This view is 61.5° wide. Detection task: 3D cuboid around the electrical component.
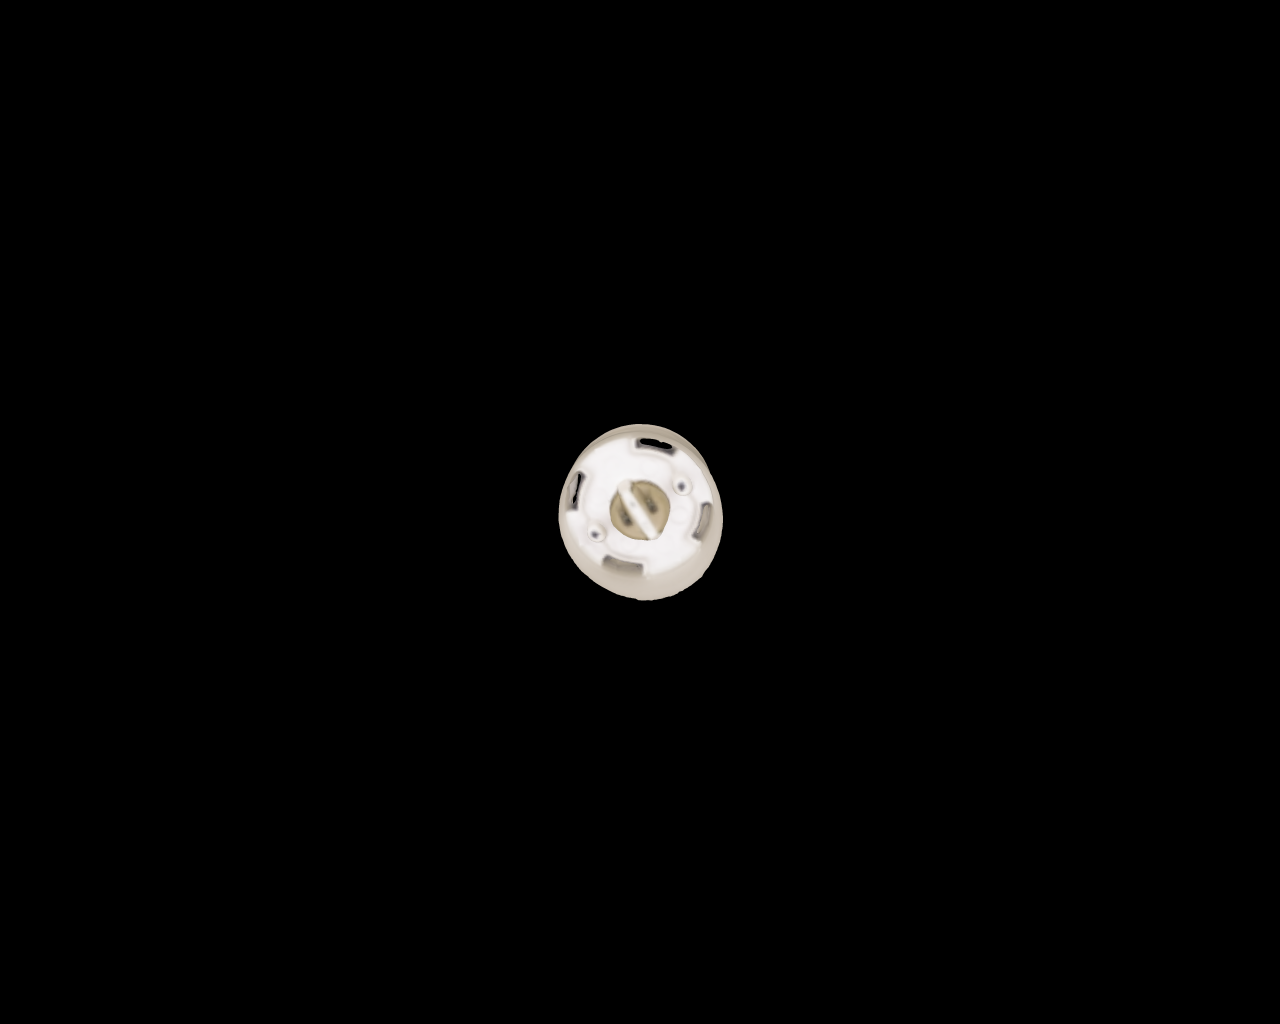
[{"bbox_3d":[0.001,-0.003,0.650,0.099,0.099,0.064,0,21,0],"label":"electrical component"}]
